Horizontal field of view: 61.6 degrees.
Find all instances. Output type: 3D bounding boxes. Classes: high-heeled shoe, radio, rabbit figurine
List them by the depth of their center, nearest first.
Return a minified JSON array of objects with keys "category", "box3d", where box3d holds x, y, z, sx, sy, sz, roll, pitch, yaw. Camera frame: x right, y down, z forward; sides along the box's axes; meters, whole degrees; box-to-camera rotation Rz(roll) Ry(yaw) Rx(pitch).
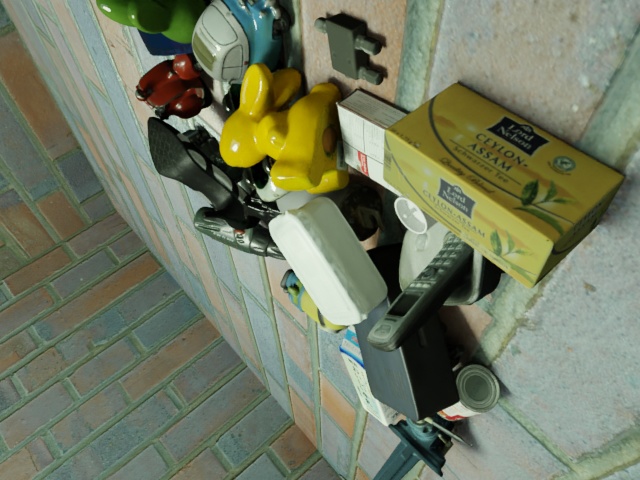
[{"category":"rabbit figurine","box3d":[-0.058,-0.135,0.672,0.173,0.122,0.162,4,104,33]},{"category":"rabbit figurine","box3d":[-0.190,-0.319,0.673,0.121,0.159,0.170,26,149,32]},{"category":"radio","box3d":[0.105,0.121,0.753,0.131,0.073,0.229,-7,97,67]},{"category":"high-heeled shoe","box3d":[-0.198,-0.122,0.953,0.086,0.145,0.249,-40,75,32]}]

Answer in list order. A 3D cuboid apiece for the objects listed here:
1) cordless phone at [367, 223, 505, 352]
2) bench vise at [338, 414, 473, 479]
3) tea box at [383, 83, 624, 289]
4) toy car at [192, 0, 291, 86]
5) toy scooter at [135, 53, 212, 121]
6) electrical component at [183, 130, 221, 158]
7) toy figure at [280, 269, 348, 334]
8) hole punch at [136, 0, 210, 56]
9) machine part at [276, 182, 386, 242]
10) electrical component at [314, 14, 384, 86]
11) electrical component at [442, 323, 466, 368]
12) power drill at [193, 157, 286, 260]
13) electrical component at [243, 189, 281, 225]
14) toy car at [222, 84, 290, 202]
[{"category":"cordless phone","box3d":[0.106,0.051,0.577,0.088,0.184,0.147,54,159,-13]},{"category":"bench vise","box3d":[0.151,0.355,0.904,0.129,0.240,0.223,40,171,22]},{"category":"tea box","box3d":[0.145,-0.052,0.456,0.170,0.098,0.068,39,155,29]},{"category":"toy car","box3d":[-0.105,-0.248,0.670,0.109,0.103,0.161,52,161,2]},{"category":"toy scooter","box3d":[-0.253,-0.254,0.922,0.075,0.135,0.184,51,160,3]},{"category":"electrical component","box3d":[-0.247,-0.171,1.145,0.115,0.058,0.134,14,137,56]},{"category":"toy figure","box3d":[-0.006,0.112,1.048,0.180,0.082,0.089,39,157,37]},{"category":"hole punch","box3d":[-0.218,-0.335,0.795,0.116,0.092,0.142,26,143,43]},{"category":"machine part","box3d":[0.009,-0.052,0.767,0.243,0.079,0.079,21,142,55]},{"category":"electrical component","box3d":[0.030,-0.201,0.569,0.094,0.021,0.063,38,155,33]},{"category":"electrical component","box3d":[0.171,0.158,0.805,0.078,0.045,0.102,17,152,10]},{"category":"power drill","box3d":[-0.158,-0.060,1.075,0.232,0.086,0.207,14,142,23]},{"category":"electrical component","box3d":[-0.062,-0.056,0.901,0.119,0.075,0.047,19,141,14]},{"category":"toy car","box3d":[-0.089,-0.155,0.781,0.073,0.056,0.201,-22,82,51]}]
